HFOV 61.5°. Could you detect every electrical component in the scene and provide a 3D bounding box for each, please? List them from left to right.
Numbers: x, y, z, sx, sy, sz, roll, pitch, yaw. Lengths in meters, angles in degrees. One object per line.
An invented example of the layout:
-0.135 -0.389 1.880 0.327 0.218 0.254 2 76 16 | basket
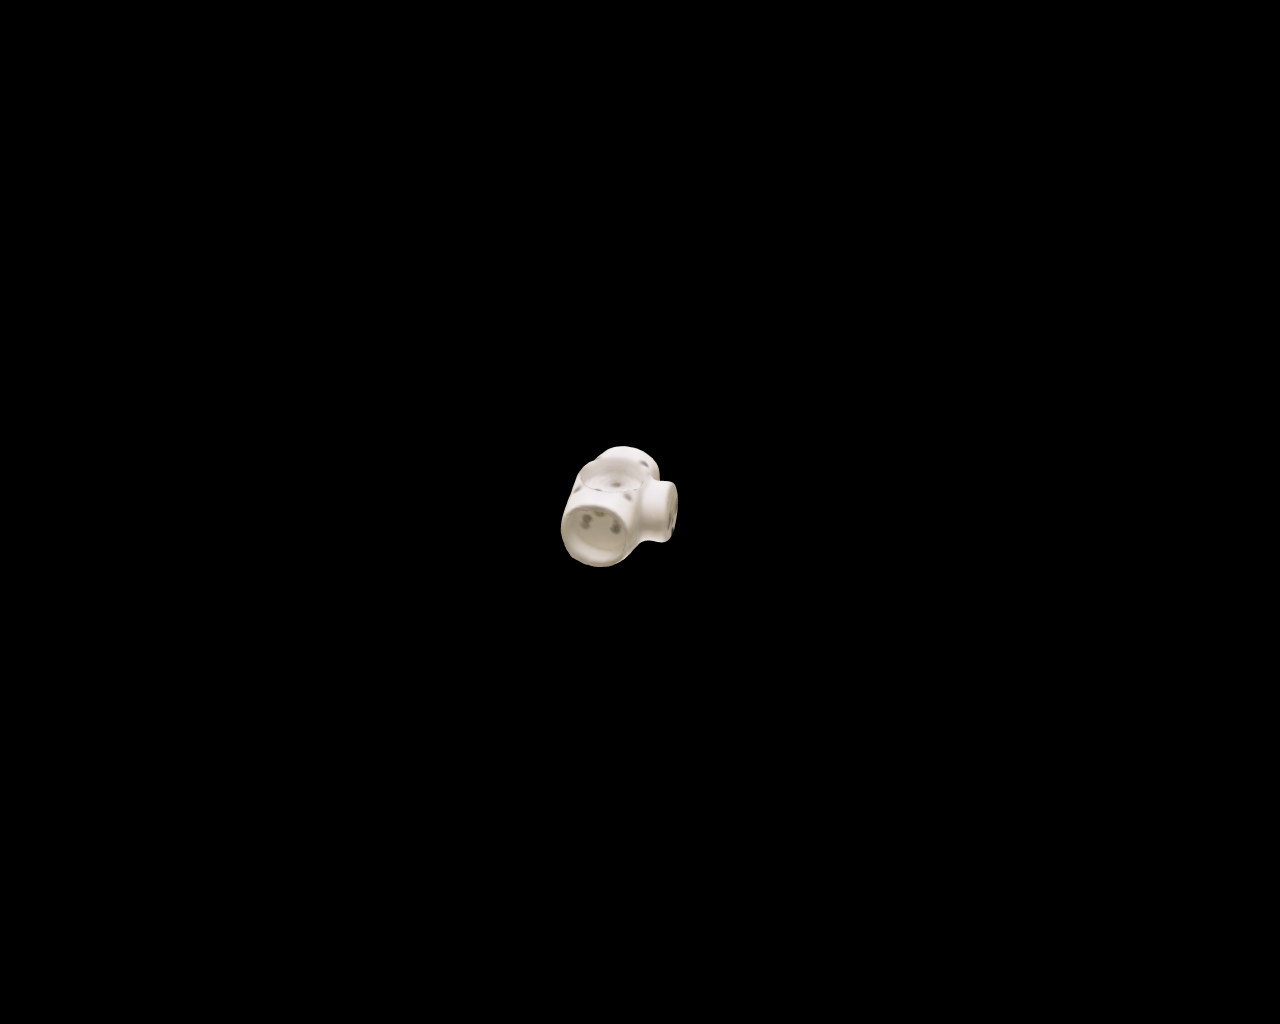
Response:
0.001 -0.003 0.650 0.079 0.044 0.077 8 31 13 | electrical component
